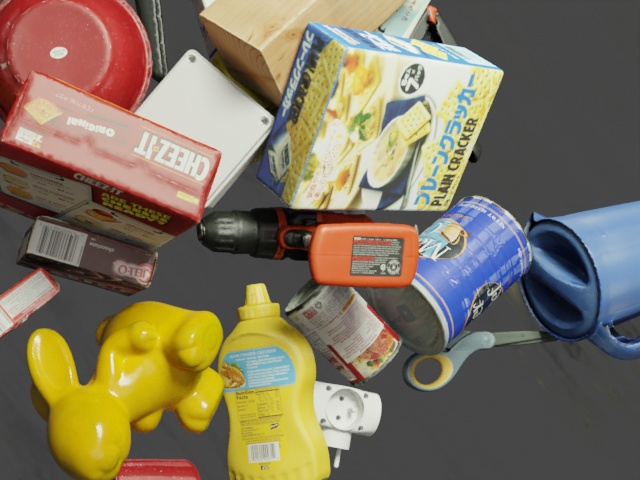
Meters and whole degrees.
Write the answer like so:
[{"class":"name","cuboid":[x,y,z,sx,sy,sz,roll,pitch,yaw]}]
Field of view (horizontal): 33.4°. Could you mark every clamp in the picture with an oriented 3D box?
[{"class":"clamp","cuboid":[-0.152,-0.279,1.029,0.164,0.036,0.210,-37,86,2]},{"class":"clamp","cuboid":[0.125,-0.160,1.144,0.120,0.039,0.171,10,86,-26]}]

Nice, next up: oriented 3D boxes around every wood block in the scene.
[{"class":"wood block","cuboid":[0.002,-0.231,1.001,0.206,0.090,0.091,-45,55,-13]}]

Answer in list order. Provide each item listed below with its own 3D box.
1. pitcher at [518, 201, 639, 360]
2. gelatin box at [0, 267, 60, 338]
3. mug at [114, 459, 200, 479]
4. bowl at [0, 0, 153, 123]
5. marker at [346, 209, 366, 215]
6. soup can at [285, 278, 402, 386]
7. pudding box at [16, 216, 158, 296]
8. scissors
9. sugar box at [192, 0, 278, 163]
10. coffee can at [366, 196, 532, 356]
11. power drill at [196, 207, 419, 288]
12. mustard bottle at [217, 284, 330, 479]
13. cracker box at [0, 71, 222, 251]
[{"class":"pitcher","cuboid":[0.350,0.027,1.155,0.242,0.145,0.149,-13,103,-25]},{"class":"gelatin box","cuboid":[-0.275,0.063,0.940,0.089,0.073,0.030,-40,99,-22]},{"class":"mug","cuboid":[-0.154,0.249,0.951,0.081,0.093,0.117,5,73,-25]},{"class":"bowl","cuboid":[-0.235,-0.168,0.976,0.162,0.055,0.162,0,88,-7]},{"class":"marker","cuboid":[0.021,-0.082,1.103,0.020,0.020,0.121,-17,89,-22]},{"class":"soup can","cuboid":[0.022,0.085,1.054,0.102,0.069,0.068,47,70,-9]},{"class":"pudding box","cuboid":[-0.211,0.017,0.962,0.113,0.090,0.039,20,75,-17]},{"class":"scissors","cuboid":[0.166,0.124,1.131,0.201,0.016,0.096,15,75,-18]},{"class":"sugar box","cuboid":[-0.058,-0.173,1.069,0.093,0.048,0.176,-17,91,-19]},{"class":"coffee can","cuboid":[0.131,0.035,1.075,0.140,0.103,0.103,-38,97,-28]},{"class":"power drill","cuboid":[-0.007,0.001,0.992,0.184,0.188,0.057,0,99,-22]},{"class":"mustard bottle","cuboid":[-0.049,0.137,1.010,0.058,0.096,0.191,4,77,-63]},{"class":"cracker box","cuboid":[-0.193,-0.056,0.910,0.164,0.214,0.072,22,73,-17]}]
